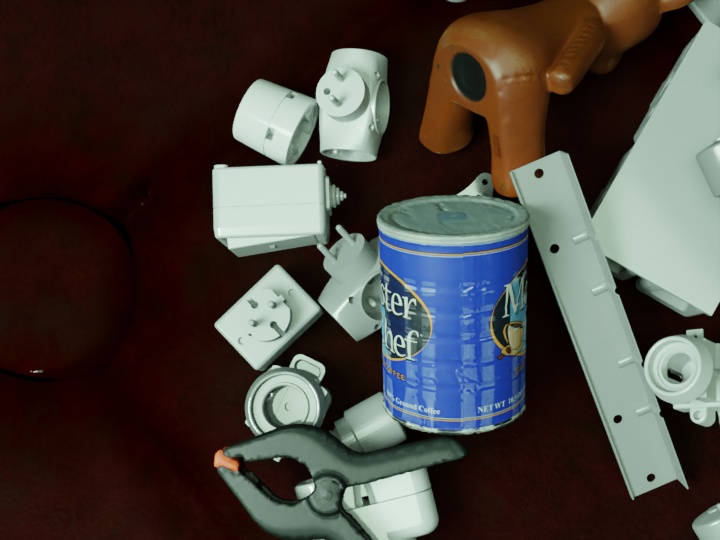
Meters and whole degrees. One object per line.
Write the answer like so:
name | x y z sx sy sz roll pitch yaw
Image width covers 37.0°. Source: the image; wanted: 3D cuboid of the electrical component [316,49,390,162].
electrical component | -0.009 -0.126 0.798 0.044 0.079 0.077 5 84 16

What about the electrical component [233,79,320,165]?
electrical component | -0.064 -0.112 0.811 0.047 0.055 0.055 26 85 8

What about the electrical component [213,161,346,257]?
electrical component | -0.058 -0.044 0.799 0.096 0.061 0.061 -2 84 1

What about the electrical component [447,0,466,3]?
electrical component | 0.075 -0.229 0.822 0.040 0.046 0.040 0 84 2

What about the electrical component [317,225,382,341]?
electrical component | 0.000 0.000 0.791 0.077 0.044 0.079 -44 121 -3

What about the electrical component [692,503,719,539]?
electrical component | 0.273 0.202 0.774 0.040 0.040 0.078 -30 84 -2

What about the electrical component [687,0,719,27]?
electrical component | 0.289 -0.221 0.810 0.078 0.057 0.113 -36 84 -2

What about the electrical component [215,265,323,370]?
electrical component | -0.068 0.034 0.784 0.066 0.076 0.047 -44 84 -3

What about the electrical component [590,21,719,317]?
electrical component | 0.249 -0.071 0.794 0.105 0.060 0.186 30 86 5

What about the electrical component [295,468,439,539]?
electrical component | 0.007 0.173 0.778 0.095 0.053 0.059 -14 84 0

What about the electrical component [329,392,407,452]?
electrical component | -0.002 0.121 0.791 0.078 0.040 0.040 -29 84 -2

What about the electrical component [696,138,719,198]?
electrical component | 0.263 -0.059 0.740 0.040 0.040 0.078 -23 84 -1

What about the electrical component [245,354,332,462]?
electrical component | -0.053 0.100 0.786 0.058 0.057 0.078 26 85 4

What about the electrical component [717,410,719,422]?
electrical component | 0.292 0.092 0.765 0.059 0.054 0.095 -19 63 38

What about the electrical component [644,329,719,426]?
electrical component | 0.230 0.072 0.750 0.048 0.055 0.066 -10 69 40
